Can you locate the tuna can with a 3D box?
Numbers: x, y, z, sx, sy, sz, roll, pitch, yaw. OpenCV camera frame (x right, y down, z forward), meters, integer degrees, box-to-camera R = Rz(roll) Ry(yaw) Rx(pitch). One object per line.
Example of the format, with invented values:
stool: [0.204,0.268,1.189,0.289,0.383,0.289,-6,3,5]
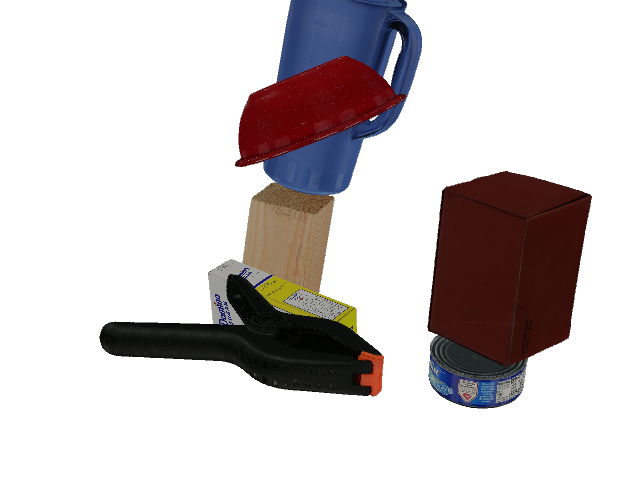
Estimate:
tuna can: [0.138,0.112,0.943,0.086,0.034,0.086,1,25,-1]

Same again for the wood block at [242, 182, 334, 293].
wood block: [-0.050,0.039,1.412,0.090,0.206,0.090,14,21,13]

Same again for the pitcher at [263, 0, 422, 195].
pitcher: [0.017,-0.177,1.241,0.145,0.243,0.149,9,23,-12]

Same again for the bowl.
bowl: [-0.010,-0.119,0.934,0.162,0.055,0.162,-22,9,4]

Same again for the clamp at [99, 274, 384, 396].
clamp: [-0.040,0.073,0.825,0.210,0.036,0.164,11,21,25]

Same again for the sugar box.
sugar box: [-0.041,0.090,1.159,0.176,0.093,0.048,22,38,34]

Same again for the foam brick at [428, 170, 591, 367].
foam brick: [0.090,0.012,0.515,0.052,0.078,0.051,-16,29,-40]
